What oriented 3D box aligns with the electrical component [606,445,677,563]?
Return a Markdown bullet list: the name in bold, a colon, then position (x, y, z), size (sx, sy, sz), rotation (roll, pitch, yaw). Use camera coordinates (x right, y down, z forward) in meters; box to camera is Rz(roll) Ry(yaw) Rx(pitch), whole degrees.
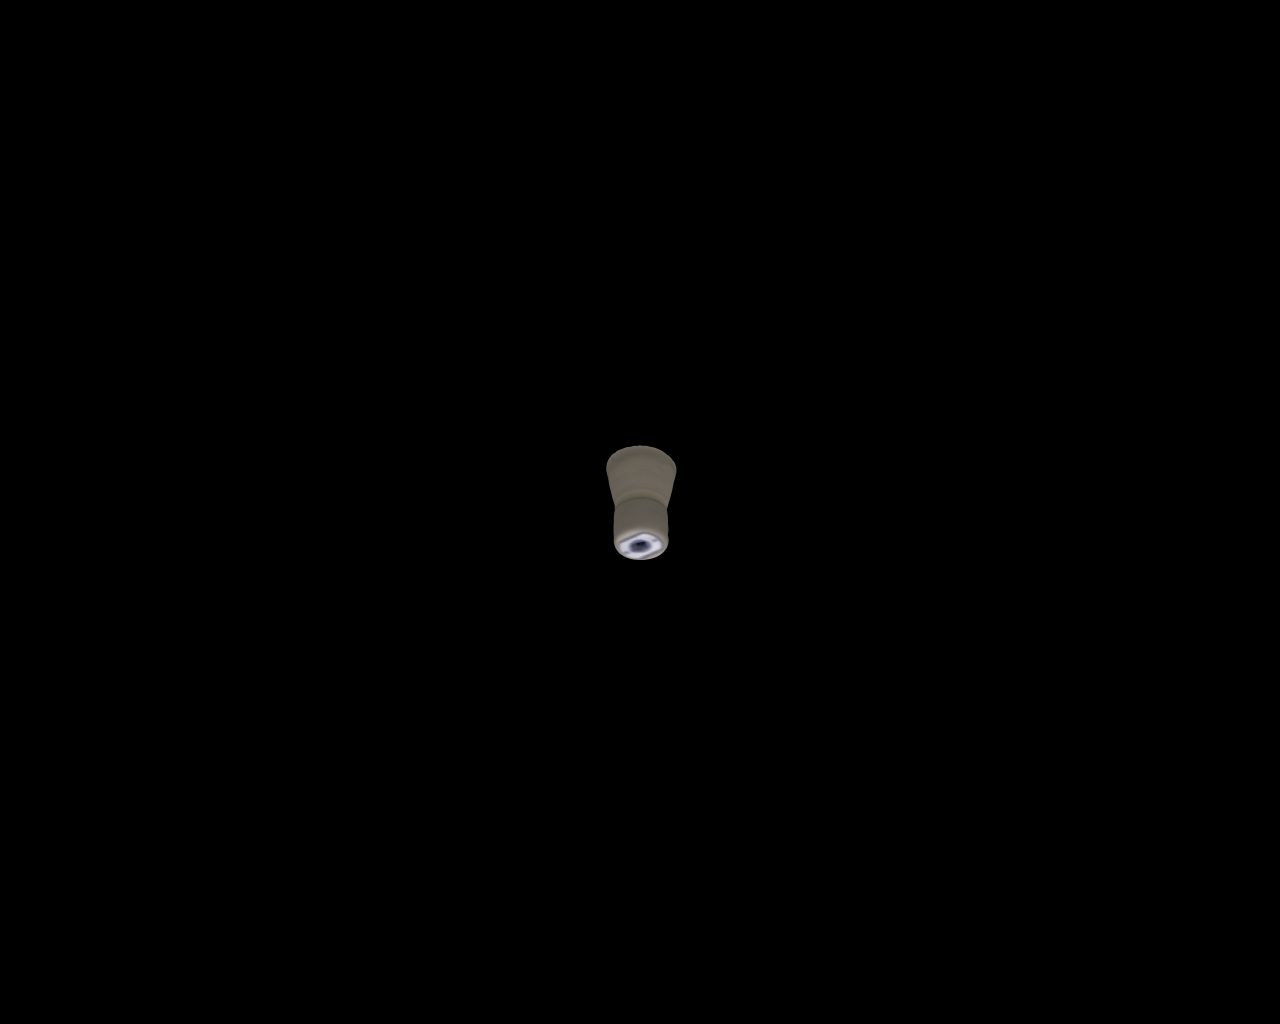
- **electrical component**: position (0.001, -0.003, 0.650), size (0.044, 0.065, 0.044), rotation (0, -39, 0)
